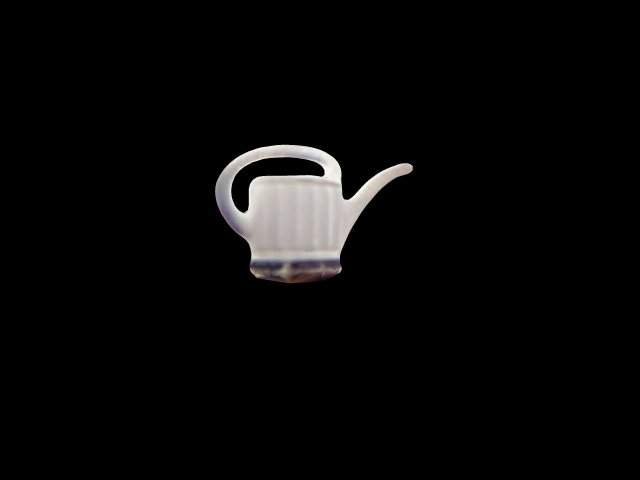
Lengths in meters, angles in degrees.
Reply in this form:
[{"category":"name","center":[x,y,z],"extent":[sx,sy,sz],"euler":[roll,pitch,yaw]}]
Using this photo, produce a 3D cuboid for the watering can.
[{"category":"watering can","center":[0.003,-0.043,0.850],"extent":[0.348,0.225,0.104],"euler":[0,-2,-19]}]
